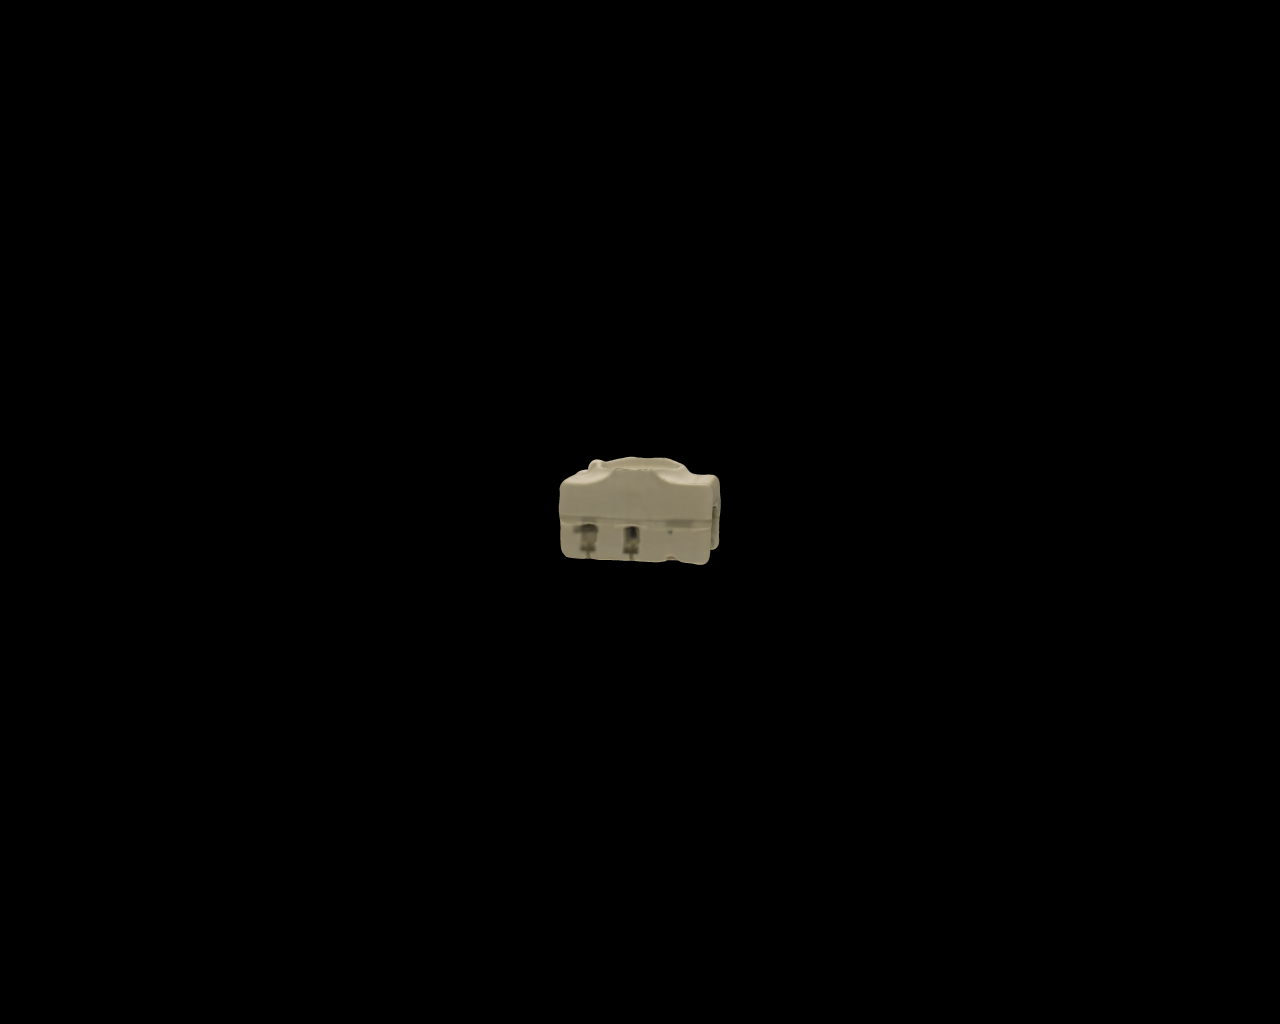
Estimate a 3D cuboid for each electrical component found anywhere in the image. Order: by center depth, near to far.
[{"bbox_3d":[0.001,-0.003,0.650,0.089,0.055,0.050,2,12,12],"label":"electrical component"}]
